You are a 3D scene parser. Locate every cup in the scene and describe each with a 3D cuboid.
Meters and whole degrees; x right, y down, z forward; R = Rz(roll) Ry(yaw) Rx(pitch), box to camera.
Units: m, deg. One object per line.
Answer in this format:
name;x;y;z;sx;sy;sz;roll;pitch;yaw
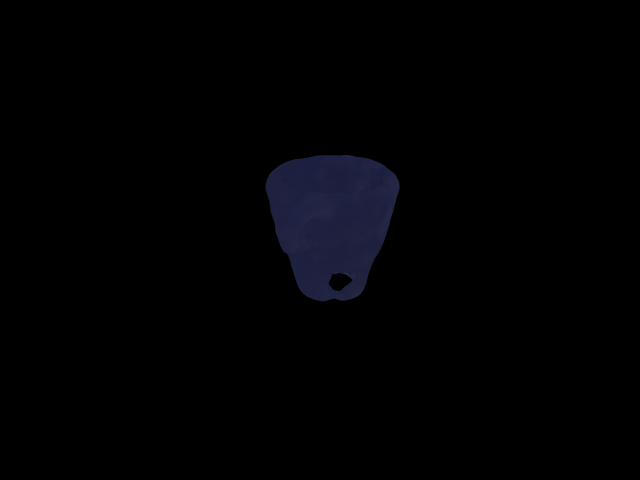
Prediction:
cup;0.004;0.001;0.400;0.091;0.095;0.118;11;29;21
